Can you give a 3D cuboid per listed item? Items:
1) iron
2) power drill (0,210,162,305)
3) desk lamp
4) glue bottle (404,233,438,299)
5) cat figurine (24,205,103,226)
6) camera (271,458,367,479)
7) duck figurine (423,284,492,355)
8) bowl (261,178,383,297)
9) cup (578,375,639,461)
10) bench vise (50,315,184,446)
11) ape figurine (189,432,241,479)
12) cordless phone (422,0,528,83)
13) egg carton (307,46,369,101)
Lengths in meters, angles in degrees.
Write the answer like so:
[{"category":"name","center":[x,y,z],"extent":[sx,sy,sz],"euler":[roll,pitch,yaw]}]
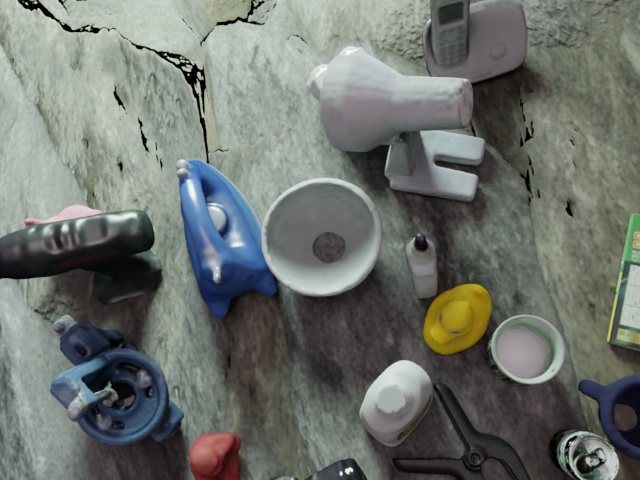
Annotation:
[{"category":"iron","center":[-0.156,-0.029,0.798],"extent":[0.118,0.141,0.258],"euler":[-25,72,3]},{"category":"power drill","center":[-0.318,0.028,0.776],"extent":[0.229,0.209,0.075],"euler":[-18,72,5]},{"category":"desk lamp","center":[0.116,-0.148,0.745],"extent":[0.203,0.214,0.118],"euler":[11,77,13]},{"category":"glue bottle","center":[0.127,0.023,0.717],"extent":[0.037,0.173,0.078],"euler":[-13,73,7]},{"category":"cat figurine","center":[-0.370,-0.017,0.845],"extent":[0.127,0.118,0.067],"euler":[6,76,12]},{"category":"camera","center":[0.002,0.339,0.689],"extent":[0.137,0.101,0.143],"euler":[-30,72,1]},{"category":"duck figurine","center":[0.177,0.097,0.733],"extent":[0.104,0.086,0.077],"euler":[-46,72,-4]},{"category":"bowl","center":[0.007,0.003,0.795],"extent":[0.167,0.075,0.167],"euler":[-3,74,9]},{"category":"cup","center":[0.351,0.200,0.668],"extent":[0.117,0.095,0.092],"euler":[27,81,16]},{"category":"bench vise","center":[-0.289,0.181,0.722],"extent":[0.207,0.220,0.121],"euler":[23,80,16]},{"category":"ape figurine","center":[-0.139,0.282,0.734],"extent":[0.076,0.092,0.078],"euler":[37,84,18]},{"category":"cordless phone","center":[0.214,-0.300,0.785],"extent":[0.147,0.185,0.094],"euler":[-16,72,6]},{"category":"egg carton","center":[0.055,-0.213,0.850],"extent":[0.107,0.069,0.150],"euler":[-33,72,0]}]
